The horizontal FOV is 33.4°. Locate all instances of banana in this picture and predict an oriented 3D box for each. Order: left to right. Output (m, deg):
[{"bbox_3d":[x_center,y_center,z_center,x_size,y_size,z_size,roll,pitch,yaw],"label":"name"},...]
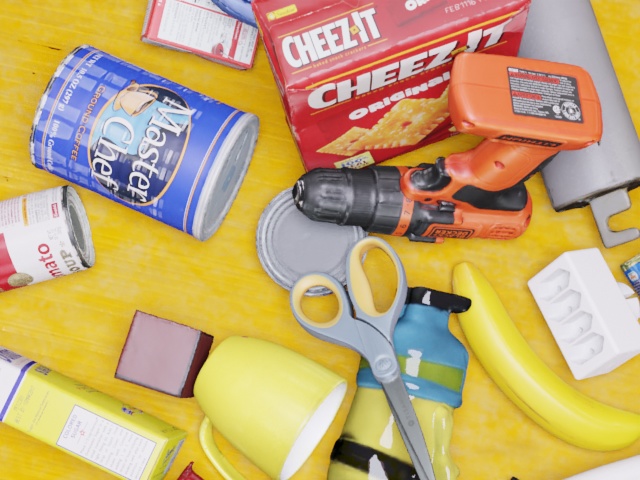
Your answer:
[{"bbox_3d":[0.165,0.099,0.801,0.198,0.037,0.069,38,57,3],"label":"banana"}]

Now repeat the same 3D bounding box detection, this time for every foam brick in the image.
[{"bbox_3d":[-0.114,0.086,0.792,0.053,0.078,0.051,17,83,2],"label":"foam brick"}]

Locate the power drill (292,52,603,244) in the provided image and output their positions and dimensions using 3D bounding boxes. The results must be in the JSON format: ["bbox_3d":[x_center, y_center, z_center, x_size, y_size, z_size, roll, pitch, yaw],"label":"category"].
[{"bbox_3d":[0.089,-0.056,0.731,0.184,0.188,0.057,3,67,-18],"label":"power drill"}]

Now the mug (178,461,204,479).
[{"bbox_3d":[-0.088,0.220,0.757,0.081,0.117,0.093,37,81,1],"label":"mug"}]

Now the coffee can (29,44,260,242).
[{"bbox_3d":[-0.129,-0.073,0.799,0.140,0.103,0.103,24,84,5],"label":"coffee can"}]

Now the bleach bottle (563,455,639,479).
[{"bbox_3d":[0.162,0.210,0.733,0.250,0.068,0.102,-10,61,-13],"label":"bleach bottle"}]

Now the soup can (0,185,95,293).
[{"bbox_3d":[-0.230,0.002,0.811,0.102,0.068,0.068,-15,83,0],"label":"soup can"}]

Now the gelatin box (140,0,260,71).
[{"bbox_3d":[-0.087,-0.178,0.829,0.089,0.030,0.073,13,91,-22],"label":"gelatin box"}]

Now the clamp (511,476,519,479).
[{"bbox_3d":[0.091,0.284,0.751,0.164,0.036,0.210,-14,59,4],"label":"clamp"}]

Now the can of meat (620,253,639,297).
[{"bbox_3d":[0.288,0.028,0.793,0.102,0.057,0.084,-31,81,-3],"label":"can of meat"}]

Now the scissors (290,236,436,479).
[{"bbox_3d":[0.026,0.086,0.740,0.096,0.016,0.201,-12,55,14],"label":"scissors"}]

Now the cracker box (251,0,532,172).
[{"bbox_3d":[0.051,-0.120,0.740,0.164,0.213,0.072,-21,77,-1],"label":"cracker box"}]

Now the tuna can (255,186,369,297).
[{"bbox_3d":[-0.005,0.001,0.819,0.086,0.034,0.086,0,83,2],"label":"tuna can"}]

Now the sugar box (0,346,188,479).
[{"bbox_3d":[-0.189,0.124,0.782,0.176,0.093,0.048,27,84,5],"label":"sugar box"}]

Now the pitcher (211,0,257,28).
[{"bbox_3d":[-0.042,-0.249,0.776,0.242,0.145,0.149,14,46,-10],"label":"pitcher"}]
